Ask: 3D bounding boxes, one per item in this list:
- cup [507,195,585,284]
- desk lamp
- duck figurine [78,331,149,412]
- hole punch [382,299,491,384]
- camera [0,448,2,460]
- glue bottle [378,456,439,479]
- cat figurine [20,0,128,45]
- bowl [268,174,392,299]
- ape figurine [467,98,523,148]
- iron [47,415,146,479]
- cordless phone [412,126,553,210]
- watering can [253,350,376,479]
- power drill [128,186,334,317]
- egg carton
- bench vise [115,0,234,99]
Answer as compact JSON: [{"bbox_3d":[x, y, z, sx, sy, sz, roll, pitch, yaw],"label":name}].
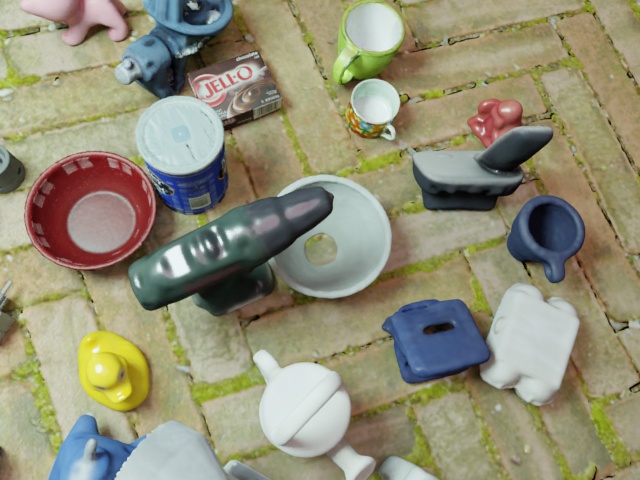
[{"bbox_3d":[0.300,0.009,0.783,0.092,0.095,0.118,-1,73,-7],"label":"cup"},{"bbox_3d":[-0.098,0.280,0.585,0.203,0.213,0.118,27,71,2],"label":"desk lamp"},{"bbox_3d":[-0.250,0.152,0.674,0.077,0.086,0.104,-33,79,-15],"label":"duck figurine"},{"bbox_3d":[0.146,0.124,0.729,0.109,0.091,0.101,-11,74,-10],"label":"hole punch"},{"bbox_3d":[-0.436,0.281,0.602,0.137,0.101,0.143,10,71,-3],"label":"camera"},{"bbox_3d":[0.114,0.278,0.633,0.078,0.173,0.037,40,72,7],"label":"glue bottle"},{"bbox_3d":[-0.344,-0.334,0.800,0.128,0.117,0.067,-13,74,-11],"label":"cat figurine"},{"bbox_3d":[0.007,0.003,0.759,0.167,0.074,0.167,2,72,-6],"label":"bowl"},{"bbox_3d":[0.265,-0.176,0.839,0.076,0.092,0.078,12,71,-3],"label":"ape figurine"},{"bbox_3d":[-0.261,0.320,0.590,0.118,0.141,0.258,16,71,-1],"label":"iron"},{"bbox_3d":[0.211,-0.111,0.762,0.147,0.185,0.094,-4,73,-8],"label":"cordless phone"},{"bbox_3d":[-0.009,0.192,0.634,0.173,0.194,0.101,27,71,2],"label":"watering can"},{"bbox_3d":[-0.099,0.022,0.669,0.230,0.208,0.075,-24,76,-13],"label":"power drill"},{"bbox_3d":[0.274,0.134,0.753,0.107,0.069,0.150,25,71,2],"label":"egg carton"},{"bbox_3d":[-0.187,-0.295,0.753,0.121,0.219,0.207,16,71,-1],"label":"bench vise"}]
